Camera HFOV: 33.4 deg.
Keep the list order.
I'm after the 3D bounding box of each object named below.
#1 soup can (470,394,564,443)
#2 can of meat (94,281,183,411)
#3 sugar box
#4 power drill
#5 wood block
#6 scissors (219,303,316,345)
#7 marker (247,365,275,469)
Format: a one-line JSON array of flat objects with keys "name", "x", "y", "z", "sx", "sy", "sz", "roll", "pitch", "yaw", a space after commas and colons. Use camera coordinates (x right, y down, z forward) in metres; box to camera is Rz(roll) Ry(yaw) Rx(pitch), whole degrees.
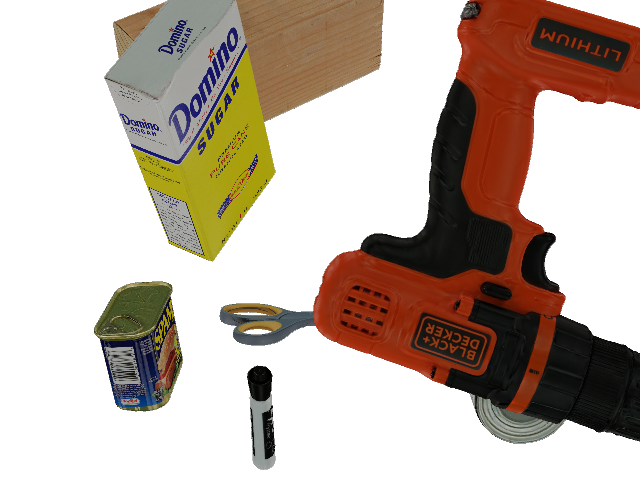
[{"name": "soup can", "x": 0.135, "y": 0.089, "z": 0.756, "sx": 0.068, "sy": 0.068, "sz": 0.102, "roll": 0, "pitch": 20, "yaw": -1}, {"name": "can of meat", "x": -0.166, "y": 0.099, "z": 1.000, "sx": 0.057, "sy": 0.084, "sz": 0.102, "roll": -3, "pitch": 25, "yaw": 8}, {"name": "sugar box", "x": -0.079, "y": -0.073, "z": 0.708, "sx": 0.048, "sy": 0.093, "sz": 0.176, "roll": 23, "pitch": -28, "yaw": 18}, {"name": "power drill", "x": 0.107, "y": -0.011, "z": 0.502, "sx": 0.184, "sy": 0.188, "sz": 0.057, "roll": 18, "pitch": 6, "yaw": 2}, {"name": "wood block", "x": -0.055, "y": -0.161, "z": 0.890, "sx": 0.205, "sy": 0.091, "sz": 0.090, "roll": -28, "pitch": 53, "yaw": -24}, {"name": "scissors", "x": -0.013, "y": 0.095, "z": 1.188, "sx": 0.201, "sy": 0.016, "sz": 0.096, "roll": 4, "pitch": 21, "yaw": 1}, {"name": "marker", "x": -0.046, "y": 0.139, "z": 0.834, "sx": 0.020, "sy": 0.020, "sz": 0.121, "roll": 0, "pitch": -44, "yaw": -1}]
